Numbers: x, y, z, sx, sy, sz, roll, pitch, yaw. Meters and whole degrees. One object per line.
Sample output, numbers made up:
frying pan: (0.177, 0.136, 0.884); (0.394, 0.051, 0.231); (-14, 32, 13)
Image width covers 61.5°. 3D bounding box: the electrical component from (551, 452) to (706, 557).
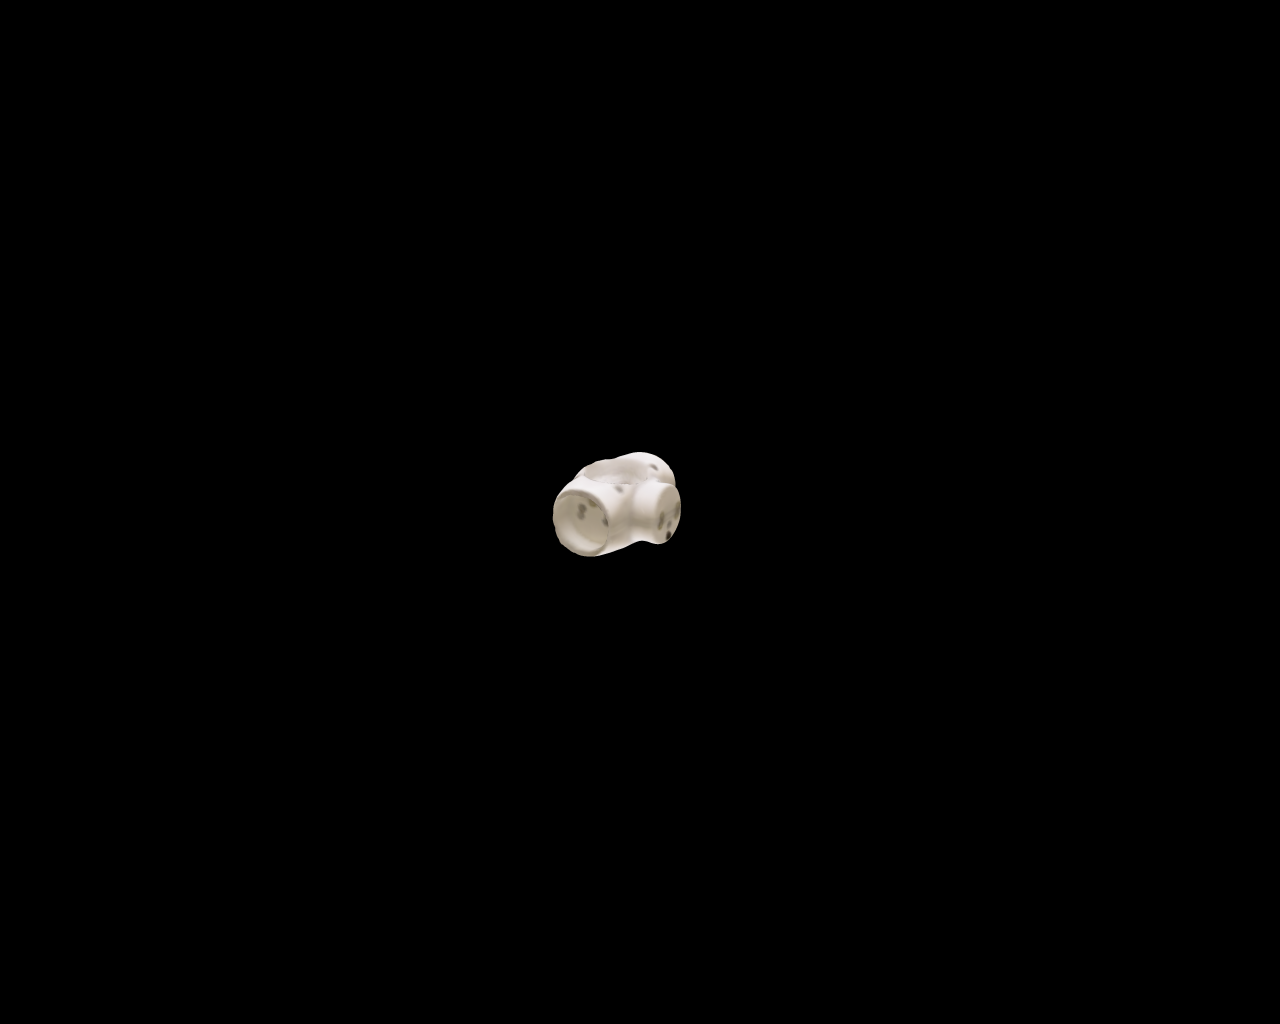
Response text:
electrical component: (0.001, -0.003, 0.650); (0.079, 0.044, 0.077); (13, 26, 29)
